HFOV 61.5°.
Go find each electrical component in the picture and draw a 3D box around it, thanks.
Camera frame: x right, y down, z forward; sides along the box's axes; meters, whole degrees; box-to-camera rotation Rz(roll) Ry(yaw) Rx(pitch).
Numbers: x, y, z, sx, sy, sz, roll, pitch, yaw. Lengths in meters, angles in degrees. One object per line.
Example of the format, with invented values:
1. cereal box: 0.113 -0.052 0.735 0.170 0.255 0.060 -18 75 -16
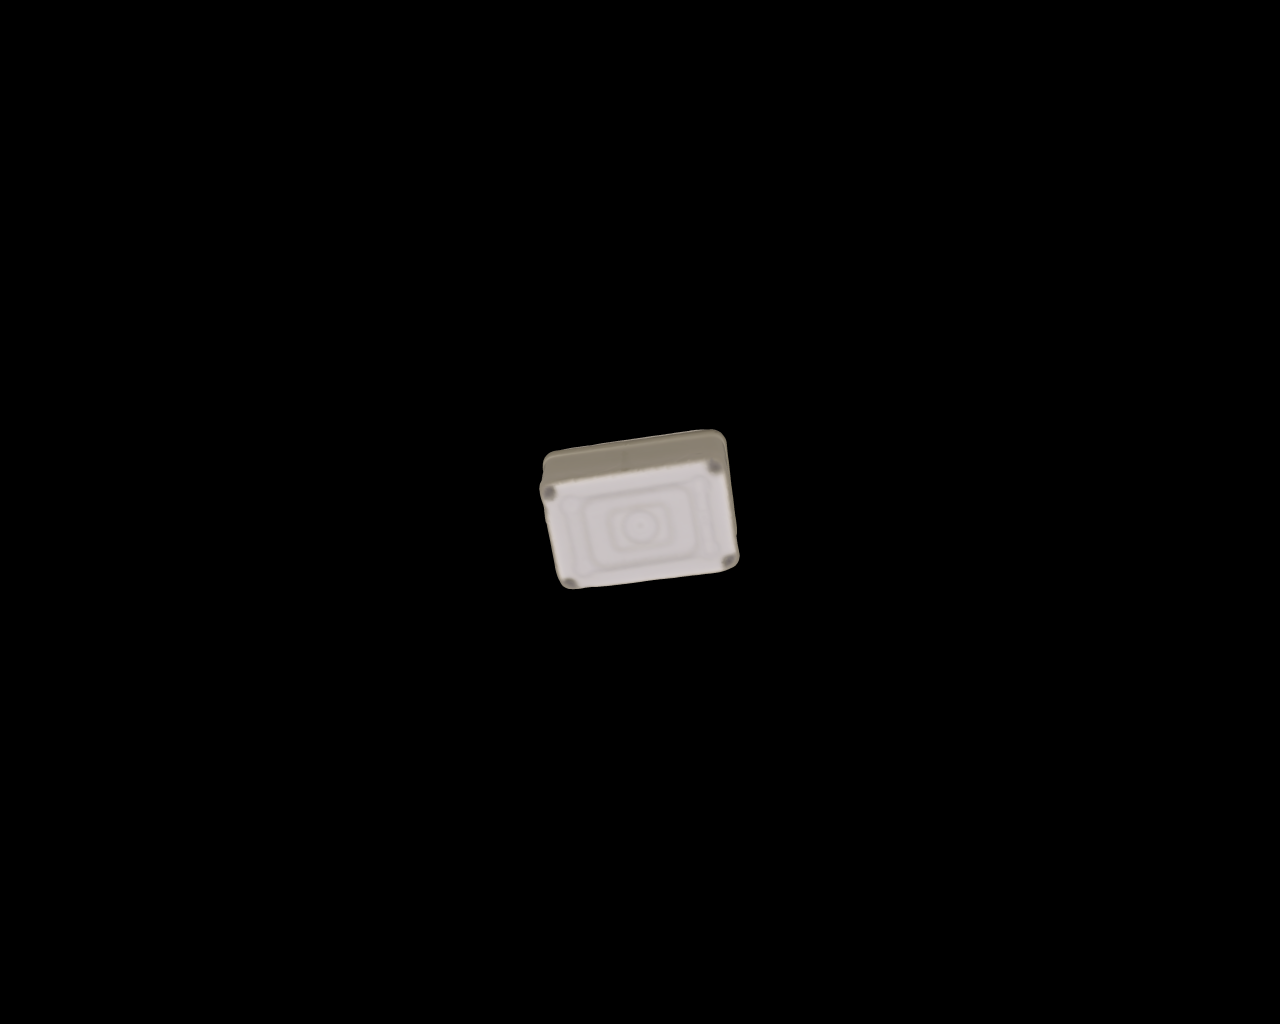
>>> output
1. electrical component: 0.001 -0.003 0.650 0.113 0.078 0.057 -8 24 3
